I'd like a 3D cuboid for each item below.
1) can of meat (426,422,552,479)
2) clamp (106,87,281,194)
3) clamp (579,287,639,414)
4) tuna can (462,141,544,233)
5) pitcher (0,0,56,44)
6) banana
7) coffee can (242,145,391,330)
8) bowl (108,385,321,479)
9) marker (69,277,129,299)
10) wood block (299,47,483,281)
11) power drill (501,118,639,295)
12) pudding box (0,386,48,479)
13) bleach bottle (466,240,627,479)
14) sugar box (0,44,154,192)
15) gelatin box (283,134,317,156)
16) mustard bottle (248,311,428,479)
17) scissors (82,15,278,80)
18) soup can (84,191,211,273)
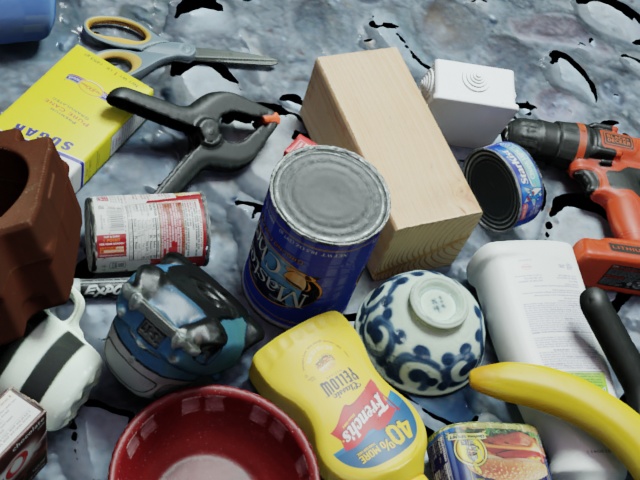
[{"bbox_3d":[0.141,0.198,0.869,0.102,0.058,0.084,7,51,-22],"label":"can of meat"},{"bbox_3d":[-0.119,-0.106,1.010,0.171,0.039,0.120,-28,101,-35],"label":"clamp"},{"bbox_3d":[0.288,0.142,0.930,0.164,0.036,0.210,25,50,-42],"label":"clamp"},{"bbox_3d":[0.178,-0.052,1.041,0.033,0.086,0.086,-19,62,-28],"label":"tuna can"},{"bbox_3d":[-0.377,-0.225,1.002,0.242,0.149,0.145,-8,43,-24],"label":"pitcher"},{"bbox_3d":[0.217,0.150,0.871,0.198,0.037,0.069,38,62,14],"label":"banana"},{"bbox_3d":[-0.006,0.001,0.920,0.102,0.140,0.103,7,54,-10],"label":"coffee can"},{"bbox_3d":[-0.082,0.195,0.817,0.162,0.055,0.162,7,54,-10],"label":"bowl"},{"bbox_3d":[-0.188,0.041,0.920,0.121,0.020,0.020,-1,56,-16],"label":"marker"},{"bbox_3d":[0.063,-0.076,1.025,0.090,0.090,0.206,-11,60,-21],"label":"wood block"},{"bbox_3d":[0.276,-0.041,1.076,0.184,0.057,0.187,9,54,-9],"label":"power drill"},{"bbox_3d":[-0.246,0.172,0.769,0.039,0.090,0.113,32,54,9],"label":"pudding box"},{"bbox_3d":[0.206,0.122,0.942,0.102,0.068,0.251,-1,58,-14],"label":"bleach bottle"},{"bbox_3d":[-0.242,-0.098,0.988,0.093,0.048,0.176,30,53,7],"label":"sugar box"},{"bbox_3d":[-0.004,-0.045,0.986,0.073,0.089,0.030,33,56,9],"label":"gelatin box"},{"bbox_3d":[0.031,0.154,0.874,0.096,0.058,0.192,-26,66,-29],"label":"mustard bottle"},{"bbox_3d":[-0.149,-0.179,1.088,0.201,0.016,0.096,16,55,-3],"label":"scissors"},{"bbox_3d":[-0.151,-0.007,0.934,0.102,0.069,0.068,-4,57,-17],"label":"soup can"}]
